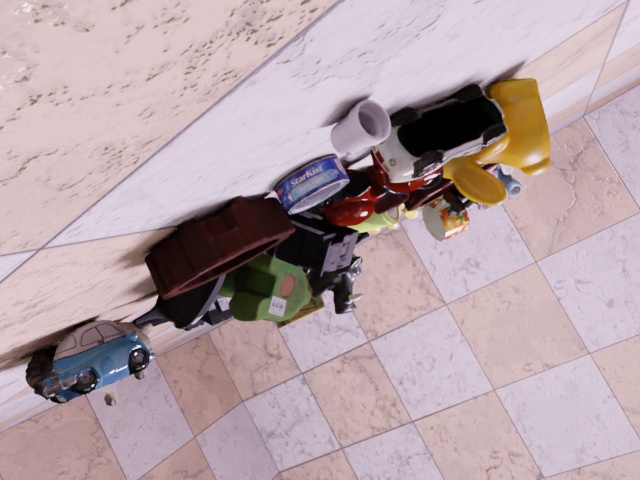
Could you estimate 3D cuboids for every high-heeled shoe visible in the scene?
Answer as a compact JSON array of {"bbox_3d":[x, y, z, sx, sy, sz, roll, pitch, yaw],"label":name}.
[{"bbox_3d":[-0.190,0.079,0.845,0.249,0.086,0.145,-26,179,35],"label":"high-heeled shoe"}]

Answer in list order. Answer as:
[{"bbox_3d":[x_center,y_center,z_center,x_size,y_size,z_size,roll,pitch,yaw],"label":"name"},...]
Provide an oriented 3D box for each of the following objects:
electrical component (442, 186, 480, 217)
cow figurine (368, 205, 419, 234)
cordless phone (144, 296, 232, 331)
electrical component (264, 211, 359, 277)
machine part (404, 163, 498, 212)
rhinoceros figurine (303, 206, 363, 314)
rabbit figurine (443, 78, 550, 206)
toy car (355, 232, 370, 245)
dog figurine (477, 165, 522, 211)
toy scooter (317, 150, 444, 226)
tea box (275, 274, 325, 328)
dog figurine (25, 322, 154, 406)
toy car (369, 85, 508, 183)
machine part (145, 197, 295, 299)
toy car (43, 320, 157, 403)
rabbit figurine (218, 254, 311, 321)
[{"bbox_3d":[0.239,-0.073,0.870,0.078,0.045,0.102,-30,175,32],"label":"electrical component"},{"bbox_3d":[0.140,-0.075,1.125,0.068,0.098,0.167,22,153,-22],"label":"cow figurine"},{"bbox_3d":[-0.292,0.152,1.126,0.184,0.088,0.146,-18,178,12],"label":"cordless phone"},{"bbox_3d":[-0.012,-0.001,0.769,0.134,0.115,0.058,-14,125,-62],"label":"electrical component"},{"bbox_3d":[0.225,-0.137,0.902,0.201,0.087,0.201,-27,174,-6],"label":"machine part"},{"bbox_3d":[0.016,0.031,0.906,0.112,0.190,0.073,-7,170,-21],"label":"rhinoceros figurine"},{"bbox_3d":[0.222,-0.129,0.754,0.173,0.162,0.122,-11,-172,5],"label":"rabbit figurine"},{"bbox_3d":[-0.002,-0.003,0.970,0.202,0.089,0.053,-27,178,-4],"label":"toy car"},{"bbox_3d":[0.343,-0.167,1.213,0.108,0.191,0.219,-32,-151,5],"label":"dog figurine"},{"bbox_3d":[0.065,-0.072,0.699,0.184,0.075,0.135,-21,169,20],"label":"toy scooter"},{"bbox_3d":[-0.048,0.107,1.029,0.098,0.068,0.169,-25,-178,-3],"label":"tea box"},{"bbox_3d":[-0.381,0.192,0.911,0.172,0.121,0.190,-61,164,-15],"label":"dog figurine"},{"bbox_3d":[0.145,-0.126,0.633,0.202,0.073,0.056,-25,170,-30],"label":"toy car"},{"bbox_3d":[-0.119,0.008,0.642,0.179,0.056,0.179,-28,176,-2],"label":"machine part"},{"bbox_3d":[-0.344,0.176,0.820,0.109,0.103,0.161,-27,171,34],"label":"toy car"},{"bbox_3d":[-0.107,0.061,0.874,0.170,0.121,0.159,9,178,37],"label":"rabbit figurine"}]
